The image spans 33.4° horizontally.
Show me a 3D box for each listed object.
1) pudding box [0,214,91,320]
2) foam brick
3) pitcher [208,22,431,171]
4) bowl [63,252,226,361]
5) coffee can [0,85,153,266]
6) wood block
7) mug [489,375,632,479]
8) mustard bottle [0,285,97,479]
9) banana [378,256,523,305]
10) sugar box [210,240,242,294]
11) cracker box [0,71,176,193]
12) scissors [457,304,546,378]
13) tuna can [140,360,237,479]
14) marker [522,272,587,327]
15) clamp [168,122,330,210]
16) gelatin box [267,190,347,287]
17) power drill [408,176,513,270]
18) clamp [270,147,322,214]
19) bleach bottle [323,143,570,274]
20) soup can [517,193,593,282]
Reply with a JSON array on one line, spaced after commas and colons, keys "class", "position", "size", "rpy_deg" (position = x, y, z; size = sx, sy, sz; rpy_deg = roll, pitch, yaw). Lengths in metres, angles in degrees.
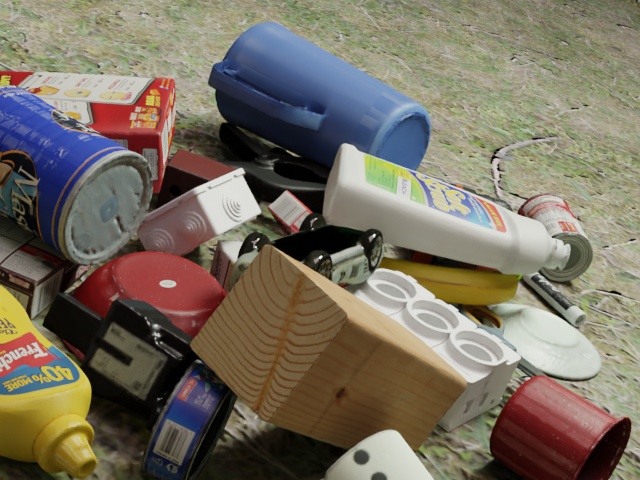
[{"class": "pudding box", "position": [-0.253, 0.014, 0.901], "size": [0.090, 0.039, 0.113], "rpy_deg": [22, 24, 7]}, {"class": "foam brick", "position": [-0.123, -0.052, 1.101], "size": [0.078, 0.053, 0.051], "rpy_deg": [19, 27, 0]}, {"class": "pitcher", "position": [-0.003, -0.148, 1.216], "size": [0.243, 0.145, 0.149], "rpy_deg": [31, 65, 33]}, {"class": "bowl", "position": [-0.133, 0.056, 0.884], "size": [0.162, 0.055, 0.162], "rpy_deg": [16, 27, -8]}, {"class": "coffee can", "position": [-0.225, -0.055, 0.890], "size": [0.140, 0.103, 0.102], "rpy_deg": [30, 28, 23]}, {"class": "wood block", "position": [0.015, 0.092, 0.779], "size": [0.090, 0.091, 0.205], "rpy_deg": [40, 4, 35]}, {"class": "mug", "position": [0.198, 0.167, 0.877], "size": [0.082, 0.093, 0.117], "rpy_deg": [31, -3, 33]}, {"class": "mustard bottle", "position": [-0.216, 0.099, 0.740], "size": [0.192, 0.058, 0.096], "rpy_deg": [38, 26, 32]}, {"class": "banana", "position": [0.119, 0.042, 1.087], "size": [0.197, 0.037, 0.070], "rpy_deg": [7, 7, -8]}, {"class": "sugar box", "position": [-0.029, 0.057, 0.946], "size": [0.093, 0.048, 0.176], "rpy_deg": [7, 18, -25]}, {"class": "cracker box", "position": [-0.254, -0.107, 1.048], "size": [0.213, 0.072, 0.164], "rpy_deg": [1, 27, -3]}, {"class": "scissors", "position": [0.154, 0.100, 1.007], "size": [0.096, 0.016, 0.202], "rpy_deg": [6, 18, -11]}, {"class": "tuna can", "position": [-0.089, 0.129, 0.739], "size": [0.034, 0.086, 0.086], "rpy_deg": [25, 26, 7]}, {"class": "marker", "position": [0.252, 0.055, 1.194], "size": [0.020, 0.020, 0.121], "rpy_deg": [0, 32, -35]}, {"class": "clamp", "position": [-0.061, -0.080, 1.182], "size": [0.210, 0.036, 0.164], "rpy_deg": [15, 29, 13]}, {"class": "gelatin box", "position": [-0.007, 0.001, 1.063], "size": [0.089, 0.030, 0.073], "rpy_deg": [43, -10, 37]}, {"class": "power drill", "position": [0.153, -0.011, 1.213], "size": [0.184, 0.057, 0.187], "rpy_deg": [9, 25, -12]}, {"class": "clamp", "position": [0.001, -0.064, 1.230], "size": [0.120, 0.039, 0.171], "rpy_deg": [2, 27, -7]}, {"class": "bleach bottle", "position": [0.131, -0.021, 1.085], "size": [0.250, 0.068, 0.102], "rpy_deg": [16, 30, -6]}, {"class": "soup can", "position": [0.279, -0.004, 1.272], "size": [0.068, 0.069, 0.102], "rpy_deg": [14, 27, -12]}]
